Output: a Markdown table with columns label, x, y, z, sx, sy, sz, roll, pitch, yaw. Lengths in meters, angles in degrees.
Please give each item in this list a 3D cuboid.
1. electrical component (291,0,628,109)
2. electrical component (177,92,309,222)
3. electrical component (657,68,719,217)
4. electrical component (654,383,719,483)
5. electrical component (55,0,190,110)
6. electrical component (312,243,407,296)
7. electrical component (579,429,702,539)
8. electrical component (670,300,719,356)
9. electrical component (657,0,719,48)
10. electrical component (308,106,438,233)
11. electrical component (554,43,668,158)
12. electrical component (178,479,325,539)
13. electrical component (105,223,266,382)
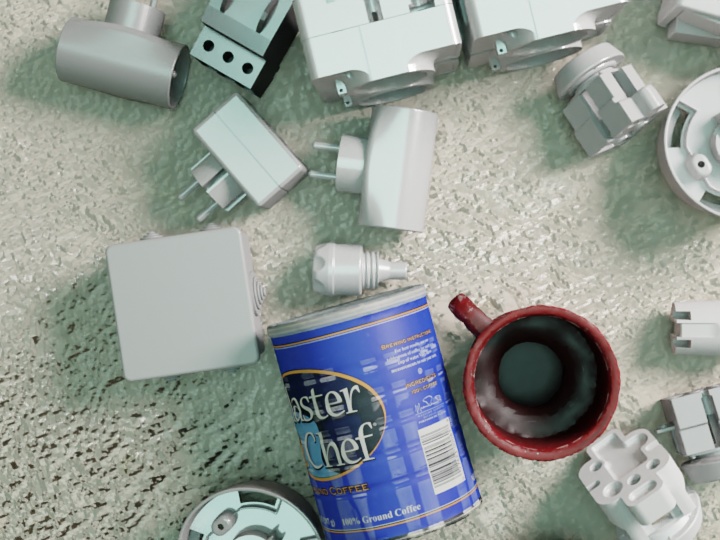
| label | x | y | z | sx | sy | sz | roll | pitch | yaw |
| --- | --- | --- | --- | --- | --- | --- | --- | --- | --- |
| electrical component | 0.060 | -0.152 | 0.663 | 0.186 | 0.105 | 0.060 | -13 | 90 | 4 |
| electrical component | -0.084 | -0.064 | 0.702 | 0.077 | 0.047 | 0.065 | -41 | 89 | 3 |
| electrical component | 0.238 | -0.078 | 0.675 | 0.099 | 0.064 | 0.099 | 0 | 91 | 3 |
| electrical component | 0.225 | 0.104 | 0.689 | 0.066 | 0.048 | 0.055 | -15 | 83 | 3 |
| electrical component | -0.150 | -0.153 | 0.705 | 0.077 | 0.044 | 0.079 | 15 | 92 | 3 |
| electrical component | 0.000 | 0.000 | 0.705 | 0.061 | 0.035 | 0.035 | 1 | 91 | 1 |
| electrical component | 0.180 | 0.143 | 0.680 | 0.058 | 0.078 | 0.057 | -35 | 110 | 3 |
| electrical component | 0.225 | 0.037 | 0.691 | 0.046 | 0.040 | 0.040 | 0 | 91 | 9 |
| electrical component | 0.243 | -0.169 | 0.674 | 0.096 | 0.062 | 0.061 | 16 | 92 | 3 |
| electrical component | 0.007 | -0.067 | 0.699 | 0.079 | 0.043 | 0.077 | 7 | 92 | 3 |
| electrical component | 0.156 | -0.110 | 0.683 | 0.048 | 0.066 | 0.055 | -23 | 77 | -34 |
| electrical component | -0.068 | 0.185 | 0.697 | 0.099 | 0.064 | 0.099 | 0 | 90 | 3 |
| electrical component | -0.112 | 0.021 | 0.704 | 0.100 | 0.048 | 0.099 | -8 | 91 | 3 |
